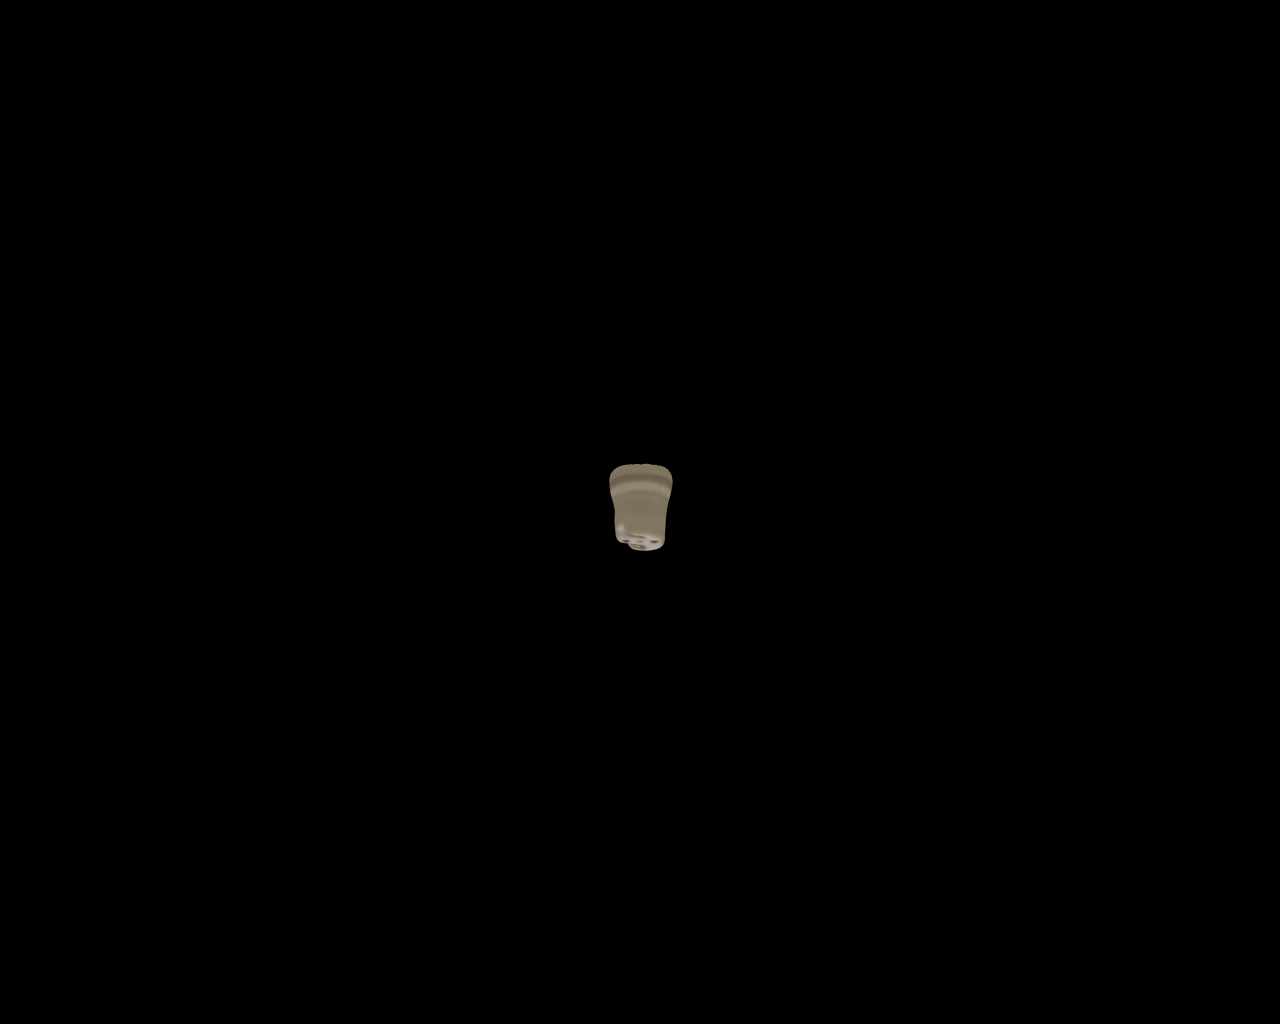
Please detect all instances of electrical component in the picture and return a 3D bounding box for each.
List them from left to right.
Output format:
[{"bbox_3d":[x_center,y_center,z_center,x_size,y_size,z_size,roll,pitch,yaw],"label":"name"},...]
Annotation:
[{"bbox_3d":[0.001,-0.003,0.650,0.040,0.046,0.040,0,-21,0],"label":"electrical component"}]
